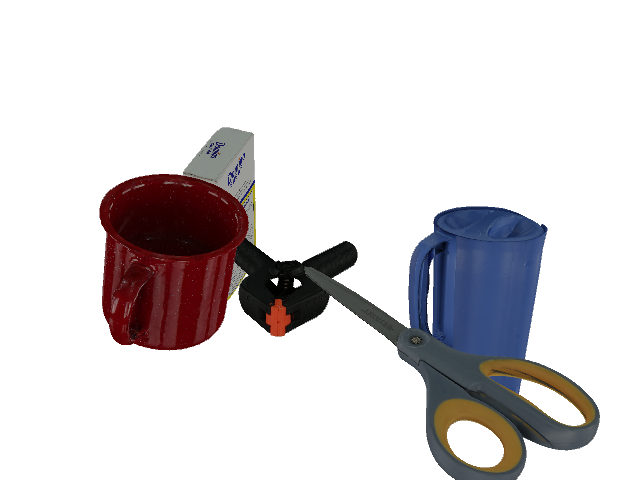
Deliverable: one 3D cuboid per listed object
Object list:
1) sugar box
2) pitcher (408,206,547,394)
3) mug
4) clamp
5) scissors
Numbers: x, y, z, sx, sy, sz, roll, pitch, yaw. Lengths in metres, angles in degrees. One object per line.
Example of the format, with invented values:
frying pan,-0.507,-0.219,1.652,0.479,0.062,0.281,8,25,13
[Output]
sugar box,-0.106,-0.025,1.143,0.048,0.176,0.093,14,42,17
pitcher,0.187,0.088,1.293,0.149,0.243,0.145,7,19,13
mug,-0.101,0.022,0.677,0.093,0.081,0.117,18,35,8
clamp,-0.039,0.035,0.958,0.120,0.039,0.171,0,18,14
scissors,0.048,0.071,0.575,0.202,0.016,0.096,21,42,29
